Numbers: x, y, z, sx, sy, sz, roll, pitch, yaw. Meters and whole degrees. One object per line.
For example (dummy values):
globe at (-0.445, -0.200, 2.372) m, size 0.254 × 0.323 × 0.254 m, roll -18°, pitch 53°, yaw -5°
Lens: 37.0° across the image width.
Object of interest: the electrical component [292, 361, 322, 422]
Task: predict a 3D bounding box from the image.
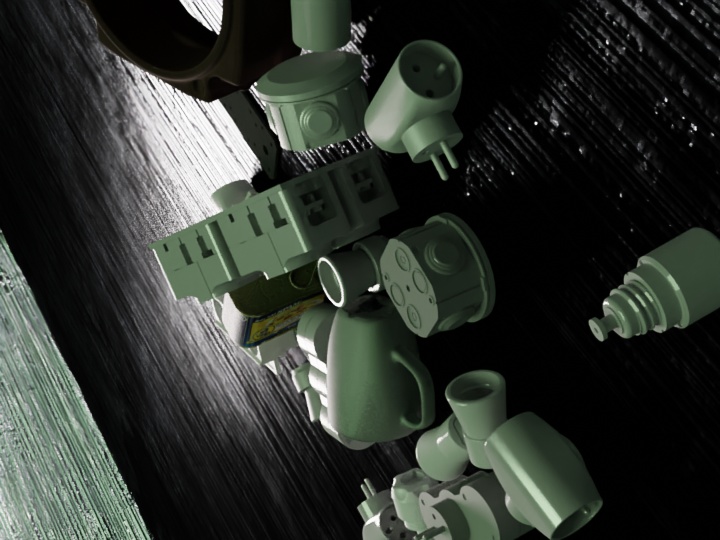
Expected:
electrical component at (-0.039, 0.119, 1.077) m, size 0.055 × 0.045 × 0.045 m, roll 64°, pitch 157°, yaw 9°

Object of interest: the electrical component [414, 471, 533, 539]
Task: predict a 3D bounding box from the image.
electrical component at (0.077, 0.196, 0.848) m, size 0.052 × 0.074 × 0.138 m, roll 66°, pitch 157°, yaw 6°

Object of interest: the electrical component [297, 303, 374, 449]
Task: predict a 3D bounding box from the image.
electrical component at (-0.009, 0.102, 0.983) m, size 0.074 × 0.052 × 0.138 m, roll 22°, pitch 131°, yaw 60°

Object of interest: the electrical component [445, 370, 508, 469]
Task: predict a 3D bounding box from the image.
electrical component at (0.091, 0.111, 0.785) m, size 0.044 × 0.044 × 0.065 m, roll 28°, pitch 140°, yaw 57°

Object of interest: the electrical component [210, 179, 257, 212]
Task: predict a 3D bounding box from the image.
electrical component at (-0.114, -0.055, 1.088) m, size 0.077 × 0.043 × 0.079 m, roll 63°, pitch 157°, yaw 11°

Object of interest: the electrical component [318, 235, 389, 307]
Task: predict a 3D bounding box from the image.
electrical component at (0.000, 0.000, 0.867) m, size 0.045 × 0.055 × 0.045 m, roll 48°, pitch 151°, yaw 39°

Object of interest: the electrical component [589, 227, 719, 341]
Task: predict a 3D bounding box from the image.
electrical component at (0.148, 0.011, 0.524) m, size 0.040 × 0.078 × 0.040 m, roll 59°, pitch 171°, yaw 16°

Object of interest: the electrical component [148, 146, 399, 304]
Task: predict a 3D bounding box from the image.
electrical component at (-0.069, -0.030, 0.858) m, size 0.186 × 0.105 × 0.060 m, roll -18°, pitch 96°, yaw 48°

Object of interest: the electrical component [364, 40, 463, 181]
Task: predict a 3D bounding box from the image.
electrical component at (0.042, -0.096, 0.702) m, size 0.079 × 0.043 × 0.077 m, roll 63°, pitch 157°, yaw 11°

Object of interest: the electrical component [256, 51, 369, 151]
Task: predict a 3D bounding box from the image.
electrical component at (-0.033, -0.127, 0.796) m, size 0.080 × 0.080 × 0.051 m, roll 34°, pitch 146°, yaw 54°

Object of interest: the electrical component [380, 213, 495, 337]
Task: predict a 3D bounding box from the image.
electrical component at (0.054, 0.004, 0.754) m, size 0.080 × 0.051 × 0.080 m, roll 48°, pitch 150°, yaw 39°

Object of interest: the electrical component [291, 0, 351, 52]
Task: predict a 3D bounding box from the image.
electrical component at (-0.028, -0.201, 0.763) m, size 0.043 × 0.043 × 0.081 m, roll 48°, pitch 150°, yaw 40°

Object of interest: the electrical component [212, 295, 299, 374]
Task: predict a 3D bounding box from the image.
electrical component at (-0.108, 0.049, 1.143) m, size 0.121 × 0.063 × 0.078 m, roll 33°, pitch 139°, yaw 55°

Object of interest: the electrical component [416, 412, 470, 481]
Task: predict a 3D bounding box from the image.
electrical component at (0.075, 0.135, 0.843) m, size 0.044 × 0.044 × 0.065 m, roll 61°, pitch 152°, yaw 18°

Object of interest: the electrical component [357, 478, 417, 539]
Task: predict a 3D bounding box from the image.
electrical component at (0.023, 0.241, 1.051) m, size 0.079 × 0.043 × 0.077 m, roll 59°, pitch 156°, yaw 20°

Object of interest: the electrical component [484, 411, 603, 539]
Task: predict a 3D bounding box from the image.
electrical component at (0.123, 0.150, 0.743) m, size 0.077 × 0.044 × 0.079 m, roll 53°, pitch 153°, yaw 31°

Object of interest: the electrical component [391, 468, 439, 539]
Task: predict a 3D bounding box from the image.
electrical component at (0.054, 0.211, 0.955) m, size 0.043 × 0.043 × 0.062 m, roll 21°, pitch 130°, yaw 61°
